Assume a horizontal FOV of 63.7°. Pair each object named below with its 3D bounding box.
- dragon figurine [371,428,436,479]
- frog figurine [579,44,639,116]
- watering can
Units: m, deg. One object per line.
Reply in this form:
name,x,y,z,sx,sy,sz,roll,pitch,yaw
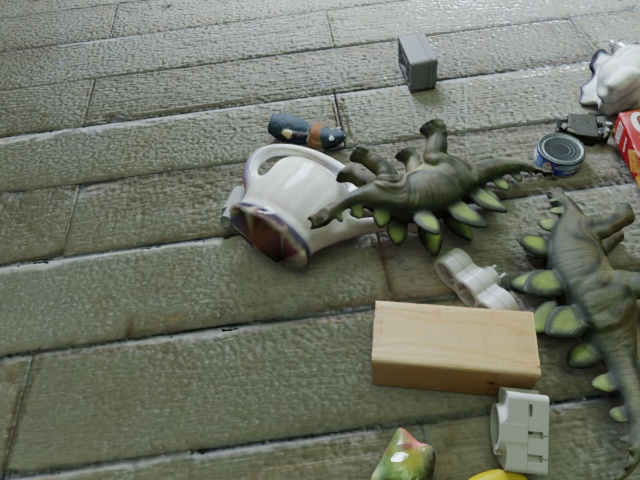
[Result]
dragon figurine,0.149,0.399,0.506,0.242,0.418,0.120,-13,-25,8
frog figurine,0.569,-0.300,0.959,0.122,0.136,0.161,36,10,-5
watering can,0.003,-0.043,0.855,0.350,0.228,0.101,31,-32,16
